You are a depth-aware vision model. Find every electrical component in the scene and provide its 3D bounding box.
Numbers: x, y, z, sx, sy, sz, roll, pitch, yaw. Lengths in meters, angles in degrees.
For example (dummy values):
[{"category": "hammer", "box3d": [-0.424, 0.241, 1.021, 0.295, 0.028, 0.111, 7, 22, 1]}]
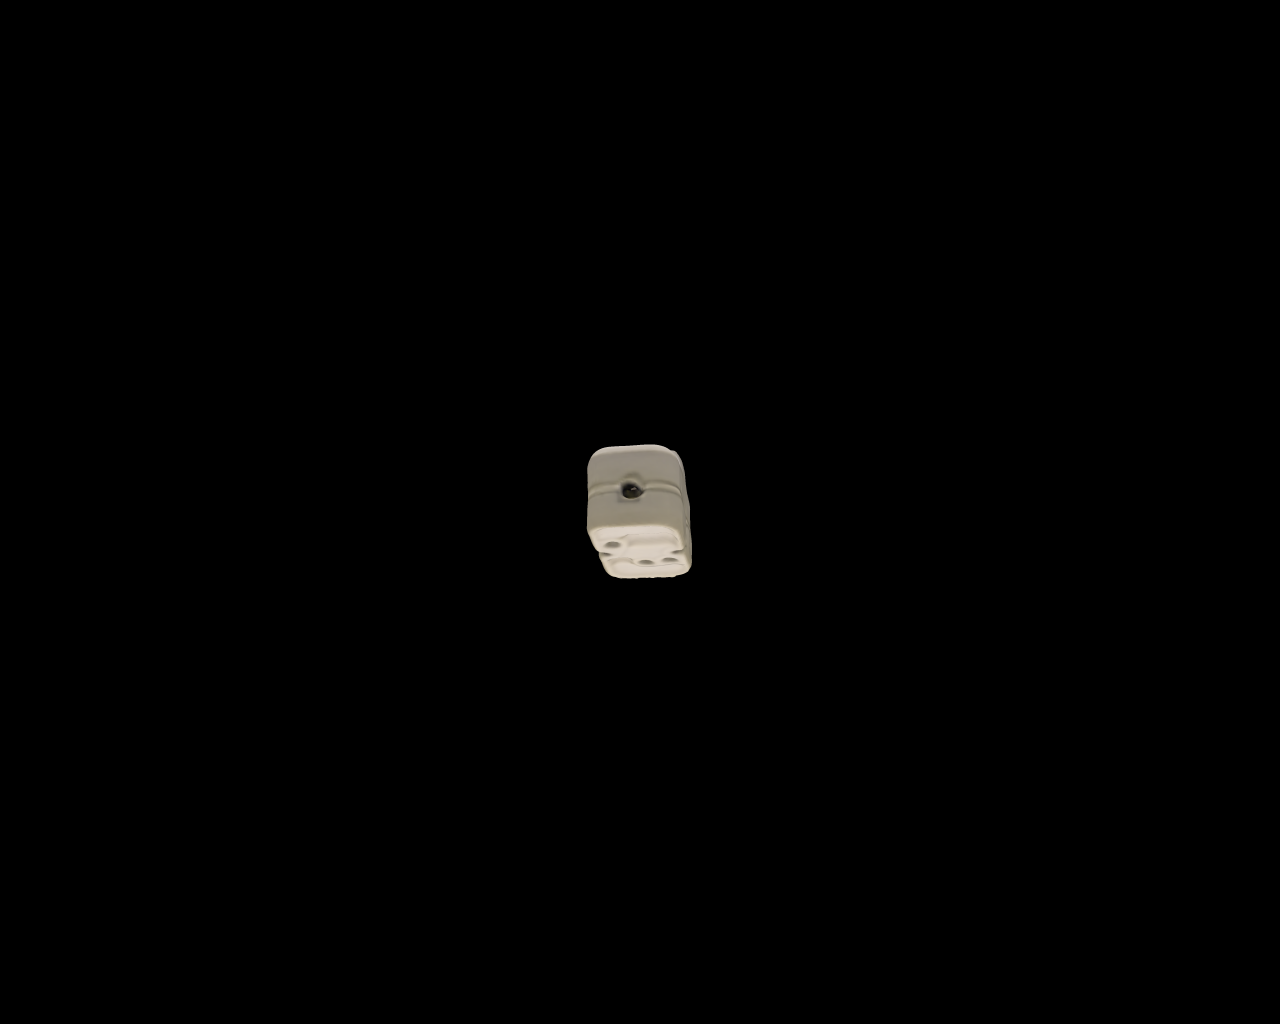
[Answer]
[{"category": "electrical component", "box3d": [0.001, -0.003, 0.650, 0.054, 0.059, 0.095, -3, -22, 7]}]
